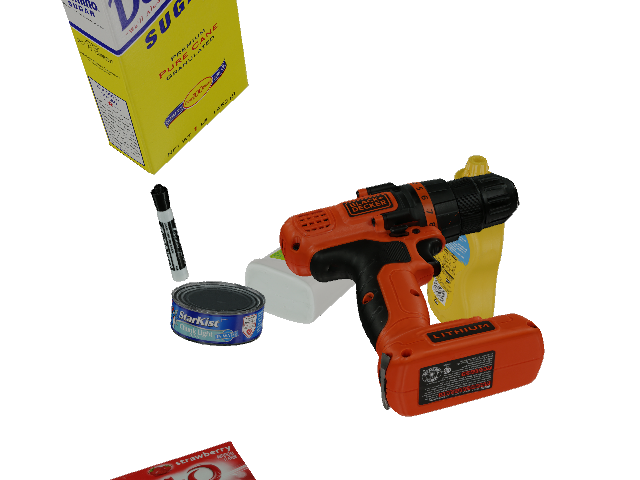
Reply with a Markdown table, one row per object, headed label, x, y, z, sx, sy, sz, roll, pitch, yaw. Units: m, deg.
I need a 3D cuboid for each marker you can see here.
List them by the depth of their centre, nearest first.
| label | x | y | z | sx | sy | sz | roll | pitch | yaw |
| --- | --- | --- | --- | --- | --- | --- | --- | --- | --- |
| marker | -0.169 | -0.009 | 1.199 | 0.020 | 0.121 | 0.020 | -7 | 31 | 4 |

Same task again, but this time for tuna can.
| label | x | y | z | sx | sy | sz | roll | pitch | yaw |
| --- | --- | --- | --- | --- | --- | --- | --- | --- | --- |
| tuna can | -0.094 | 0.066 | 0.977 | 0.086 | 0.034 | 0.086 | 5 | 15 | -2 |

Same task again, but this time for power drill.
| label | x | y | z | sx | sy | sz | roll | pitch | yaw |
| --- | --- | --- | --- | --- | --- | --- | --- | --- | --- |
| power drill | 0.080 | 0.027 | 0.739 | 0.184 | 0.057 | 0.188 | -15 | 39 | -10 |

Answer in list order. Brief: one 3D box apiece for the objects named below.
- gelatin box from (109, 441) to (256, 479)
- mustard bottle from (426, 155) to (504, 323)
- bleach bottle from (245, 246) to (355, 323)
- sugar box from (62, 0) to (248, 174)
| label | x | y | z | sx | sy | sz | roll | pitch | yaw |
| --- | --- | --- | --- | --- | --- | --- | --- | --- | --- |
| gelatin box | -0.075 | 0.149 | 0.571 | 0.089 | 0.030 | 0.073 | -13 | 26 | -21 |
| mustard bottle | 0.150 | -0.001 | 1.090 | 0.058 | 0.192 | 0.096 | -10 | 37 | -15 |
| bleach bottle | 0.020 | 0.009 | 1.316 | 0.103 | 0.068 | 0.250 | 18 | 35 | 28 |
| sugar box | -0.090 | -0.124 | 0.599 | 0.048 | 0.093 | 0.176 | 35 | -23 | 18 |
